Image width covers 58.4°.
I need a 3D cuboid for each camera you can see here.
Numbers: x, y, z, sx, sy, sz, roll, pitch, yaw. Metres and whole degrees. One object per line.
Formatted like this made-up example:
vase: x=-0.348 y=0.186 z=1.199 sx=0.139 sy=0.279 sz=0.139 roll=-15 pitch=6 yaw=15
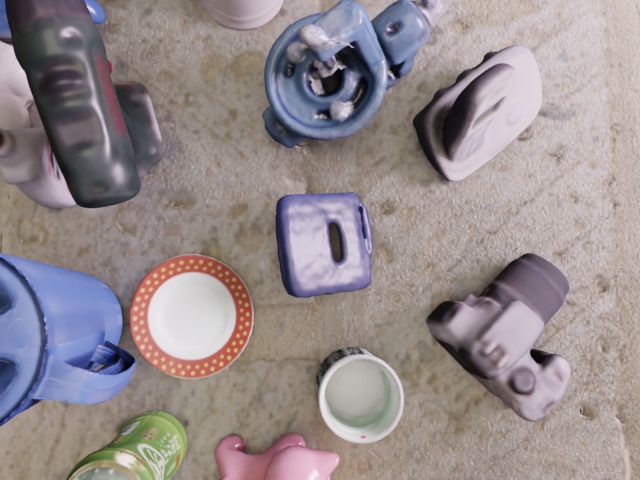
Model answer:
camera: x=0.207 y=0.092 z=0.592 sx=0.143 sy=0.100 sz=0.137 roll=44 pitch=84 yaw=1

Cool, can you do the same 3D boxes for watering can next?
watering can: x=-0.077 y=-0.300 z=0.559 sx=0.173 sy=0.194 sz=0.101 roll=-35 pitch=88 yaw=-6

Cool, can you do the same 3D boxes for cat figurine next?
cat figurine: x=-0.045 y=0.232 z=0.555 sx=0.128 sy=0.117 sz=0.067 roll=-5 pitch=85 yaw=-4

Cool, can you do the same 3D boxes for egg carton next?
egg carton: x=-0.364 y=-0.163 z=0.591 sx=0.150 sy=0.069 sz=0.107 roll=18 pitch=84 yaw=-2

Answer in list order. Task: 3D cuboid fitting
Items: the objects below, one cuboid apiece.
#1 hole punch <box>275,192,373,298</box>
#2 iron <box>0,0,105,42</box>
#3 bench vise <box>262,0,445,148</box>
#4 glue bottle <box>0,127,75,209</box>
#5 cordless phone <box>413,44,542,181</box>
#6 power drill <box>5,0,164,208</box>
hole punch: x=0.005 y=0.002 z=0.591 sx=0.101 sy=0.091 sz=0.109 roll=-8 pitch=86 yaw=-4
iron: x=-0.355 y=-0.278 z=0.565 sx=0.258 sy=0.141 sz=0.119 roll=-1 pitch=85 yaw=-4
bench vise: x=0.027 y=-0.190 z=0.544 sx=0.121 sy=0.219 sz=0.207 roll=36 pitch=84 yaw=0
glue bottle: x=-0.275 y=-0.078 z=0.538 sx=0.037 sy=0.173 sz=0.078 roll=-10 pitch=86 yaw=-4
cordless phone: x=0.174 y=-0.140 z=0.567 sx=0.147 sy=0.185 sz=0.094 roll=-42 pitch=89 yaw=-6
power drill: x=-0.211 y=-0.136 z=0.529 sx=0.075 sy=0.208 sz=0.230 roll=-17 pitch=86 yaw=-5
